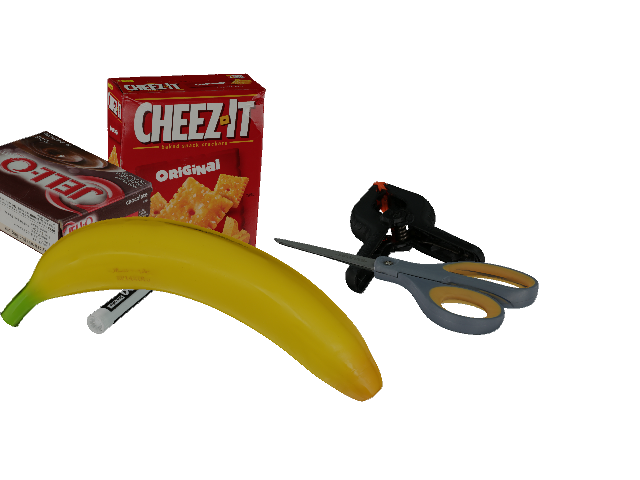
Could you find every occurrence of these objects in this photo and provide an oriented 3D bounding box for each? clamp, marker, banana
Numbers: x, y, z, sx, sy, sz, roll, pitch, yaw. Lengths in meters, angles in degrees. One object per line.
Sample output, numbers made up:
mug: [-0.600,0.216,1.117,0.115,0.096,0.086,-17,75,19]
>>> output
clamp: [0.081,-0.007,0.971,0.120,0.039,0.171,0,31,0]
marker: [-0.169,0.048,0.970,0.020,0.020,0.121,0,24,28]
banana: [-0.060,0.028,0.544,0.198,0.070,0.037,12,11,4]

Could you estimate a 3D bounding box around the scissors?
scissors: [0.052,0.030,0.759,0.202,0.016,0.096,7,26,13]

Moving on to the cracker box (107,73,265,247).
cracker box: [-0.151,-0.072,1.190,0.164,0.214,0.072,-6,26,-25]

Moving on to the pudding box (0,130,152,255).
pudding box: [-0.191,-0.033,0.757,0.114,0.039,0.089,24,30,26]
